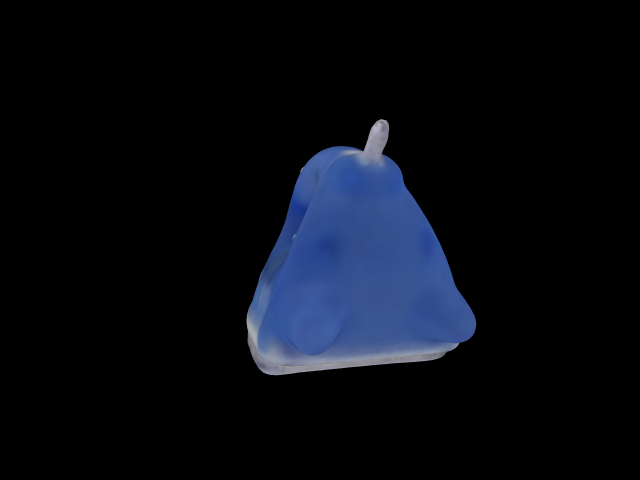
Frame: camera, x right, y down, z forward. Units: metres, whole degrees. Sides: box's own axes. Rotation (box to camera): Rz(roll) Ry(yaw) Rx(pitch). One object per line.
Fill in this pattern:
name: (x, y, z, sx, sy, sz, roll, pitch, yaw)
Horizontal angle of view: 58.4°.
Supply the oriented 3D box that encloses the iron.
iron: (0.004, 0.001, 0.400, 0.119, 0.141, 0.258, -1, 5, -15)
